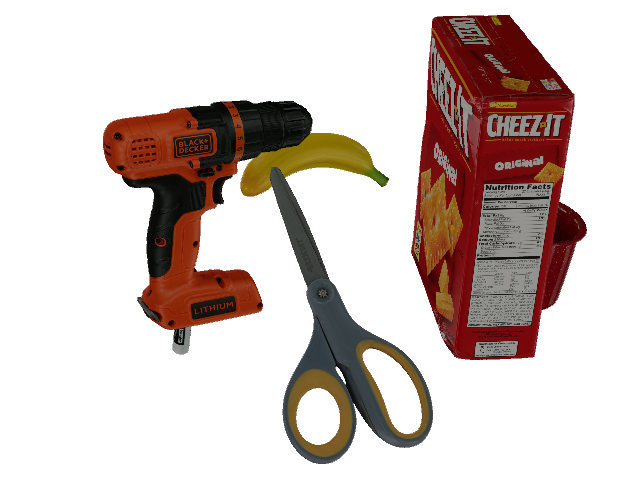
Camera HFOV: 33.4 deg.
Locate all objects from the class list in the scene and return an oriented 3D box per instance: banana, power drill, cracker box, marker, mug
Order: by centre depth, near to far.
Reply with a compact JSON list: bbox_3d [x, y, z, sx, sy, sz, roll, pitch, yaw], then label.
[{"bbox_3d":[0.120,-0.042,0.806,0.072,0.214,0.164,-3,31,-7],"label":"cracker box"},{"bbox_3d":[-0.091,-0.026,0.918,0.184,0.188,0.057,-10,21,-24],"label":"power drill"},{"bbox_3d":[0.186,0.006,1.006,0.093,0.081,0.117,-8,36,-27],"label":"mug"},{"bbox_3d":[-0.012,-0.084,1.130,0.197,0.037,0.070,-8,48,-38],"label":"banana"},{"bbox_3d":[-0.150,0.077,1.178,0.020,0.121,0.020,7,37,-6],"label":"marker"}]

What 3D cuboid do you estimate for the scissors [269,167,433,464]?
[{"bbox_3d":[-0.010,0.050,0.654,0.096,0.202,0.016,-33,-22,-13],"label":"scissors"}]
